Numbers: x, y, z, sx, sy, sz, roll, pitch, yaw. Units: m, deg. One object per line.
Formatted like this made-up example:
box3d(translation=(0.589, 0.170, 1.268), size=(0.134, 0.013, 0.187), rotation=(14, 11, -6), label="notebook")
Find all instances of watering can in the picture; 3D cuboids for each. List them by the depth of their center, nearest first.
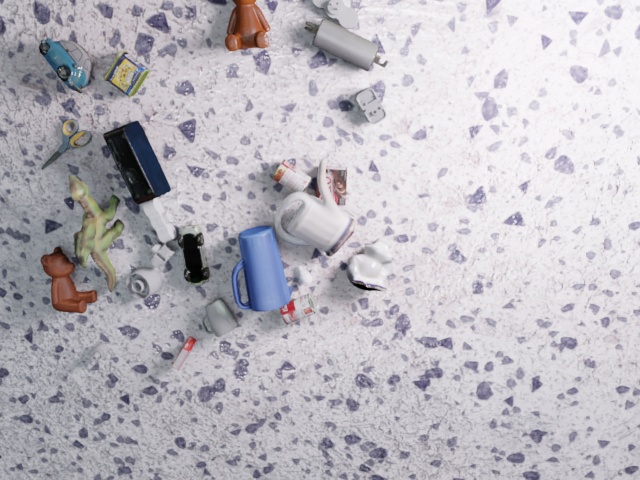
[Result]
box3d(translation=(0.004, -0.074, 1.472), size=(0.223, 0.106, 0.341), rotation=(29, 136, -12), label="watering can")

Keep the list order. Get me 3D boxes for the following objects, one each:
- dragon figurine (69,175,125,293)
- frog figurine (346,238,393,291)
box3d(translation=(-0.674, 0.006, 1.521), size=(0.122, 0.246, 0.405), rotation=(-4, 106, 1), label="dragon figurine")
box3d(translation=(0.154, 0.071, 1.562), size=(0.137, 0.121, 0.162), rotation=(11, 73, 9), label="frog figurine")
